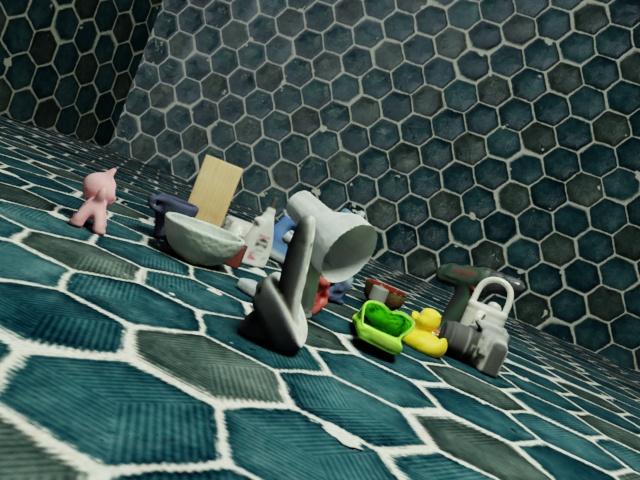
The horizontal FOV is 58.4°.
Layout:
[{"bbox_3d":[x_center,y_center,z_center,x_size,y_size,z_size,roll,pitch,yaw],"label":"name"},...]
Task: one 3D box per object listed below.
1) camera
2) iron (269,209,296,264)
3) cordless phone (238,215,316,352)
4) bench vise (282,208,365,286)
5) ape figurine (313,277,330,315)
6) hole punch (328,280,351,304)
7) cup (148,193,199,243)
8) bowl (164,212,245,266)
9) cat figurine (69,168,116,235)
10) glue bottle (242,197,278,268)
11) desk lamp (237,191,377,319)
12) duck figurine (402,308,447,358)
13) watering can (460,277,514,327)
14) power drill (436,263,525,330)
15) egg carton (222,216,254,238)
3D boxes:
[{"bbox_3d":[0.328,0.215,1.239,0.137,0.101,0.143,22,4,2],"label":"camera"},{"bbox_3d":[-0.043,0.015,1.599,0.257,0.141,0.119,25,5,32],"label":"iron"},{"bbox_3d":[-0.035,0.055,0.815,0.094,0.185,0.147,22,4,-1],"label":"cordless phone"},{"bbox_3d":[0.018,0.008,1.464,0.208,0.220,0.121,20,5,-28],"label":"bench vise"},{"bbox_3d":[-0.008,0.093,1.119,0.078,0.092,0.075,19,5,-39],"label":"ape figurine"},{"bbox_3d":[0.013,0.086,1.318,0.101,0.091,0.108,18,5,-41],"label":"hole punch"},{"bbox_3d":[-0.324,-0.044,1.214,0.091,0.095,0.118,25,5,37],"label":"cup"},{"bbox_3d":[-0.238,0.007,1.140,0.167,0.075,0.167,22,4,-1],"label":"bowl"},{"bbox_3d":[-0.414,-0.082,1.070,0.067,0.118,0.127,20,4,-24],"label":"cat figurine"},{"bbox_3d":[-0.136,-0.021,1.360,0.078,0.173,0.037,18,6,-45],"label":"glue bottle"},{"bbox_3d":[-0.022,0.029,1.011,0.202,0.213,0.118,25,5,39],"label":"desk lamp"},{"bbox_3d":[0.220,0.184,1.170,0.104,0.086,0.078,26,5,43],"label":"duck figurine"},{"bbox_3d":[0.405,0.183,1.404,0.101,0.194,0.173,22,4,5],"label":"watering can"},{"bbox_3d":[0.394,0.164,1.502,0.228,0.208,0.076,25,5,34],"label":"power drill"},{"bbox_3d":[-0.220,-0.017,1.590,0.107,0.069,0.150,20,4,-24],"label":"egg carton"}]
